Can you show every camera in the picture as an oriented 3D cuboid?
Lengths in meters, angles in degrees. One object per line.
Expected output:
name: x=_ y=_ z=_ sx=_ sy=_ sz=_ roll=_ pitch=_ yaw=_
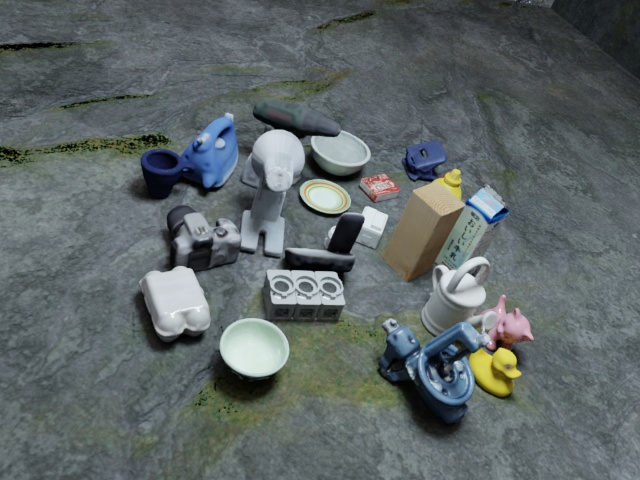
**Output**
camera: x=-0.250 y=-0.018 z=1.185 sx=0.143 sy=0.101 sz=0.136 roll=-12 pitch=49 yaw=-31

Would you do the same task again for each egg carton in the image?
egg carton: x=-0.266 y=0.116 z=1.055 sx=0.107 sy=0.069 sz=0.150 roll=-10 pitch=49 yaw=-30

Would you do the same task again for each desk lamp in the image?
desk lamp: x=-0.102 y=-0.109 z=1.256 sx=0.118 sy=0.213 sz=0.203 roll=10 pitch=41 yaw=-11

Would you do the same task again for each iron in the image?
iron: x=-0.254 y=-0.239 z=1.396 sx=0.118 sy=0.141 sz=0.258 roll=21 pitch=40 yaw=2

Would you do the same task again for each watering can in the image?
watering can: x=0.295 y=0.115 z=1.178 sx=0.172 sy=0.194 sz=0.101 roll=38 pitch=44 yaw=21

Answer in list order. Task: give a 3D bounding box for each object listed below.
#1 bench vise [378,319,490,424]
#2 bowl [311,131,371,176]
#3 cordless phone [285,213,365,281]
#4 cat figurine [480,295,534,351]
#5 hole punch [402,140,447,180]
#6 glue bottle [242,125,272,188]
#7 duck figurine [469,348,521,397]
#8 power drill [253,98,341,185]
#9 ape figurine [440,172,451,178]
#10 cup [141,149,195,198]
bench vise: x=0.198 y=0.207 z=1.018 sx=0.207 sy=0.220 sz=0.122 roll=28 pitch=41 yaw=10
bowl: x=0.048 y=-0.225 z=1.549 sx=0.167 sy=0.075 sz=0.167 roll=11 pitch=41 yaw=-10
cordless phone: x=0.011 y=0.004 z=1.197 sx=0.148 sy=0.185 sz=0.094 roll=3 pitch=43 yaw=-18
cat figurine: x=0.397 y=0.175 z=1.210 sx=0.067 sy=0.118 sz=0.127 roll=8 pitch=42 yaw=-13
hole punch: x=0.298 y=-0.232 z=1.643 sx=0.101 sy=0.091 sz=0.108 roll=3 pitch=43 yaw=-18
glue bottle: x=-0.137 y=-0.201 z=1.376 sx=0.078 sy=0.173 sz=0.037 roll=20 pitch=40 yaw=2
duck figurine: x=0.351 y=0.248 z=1.136 sx=0.078 sy=0.086 sz=0.104 roll=-21 pitch=54 yaw=-37
power drill: x=-0.069 y=-0.246 z=1.424 sx=0.229 sy=0.208 sz=0.076 roll=29 pitch=41 yaw=11
ape figurine: x=0.339 y=-0.145 z=1.562 sx=0.078 sy=0.092 sz=0.076 roll=20 pitch=40 yaw=1
cup: x=-0.344 y=-0.143 z=1.290 sx=0.118 sy=0.095 sz=0.091 roll=4 pitch=43 yaw=-18
